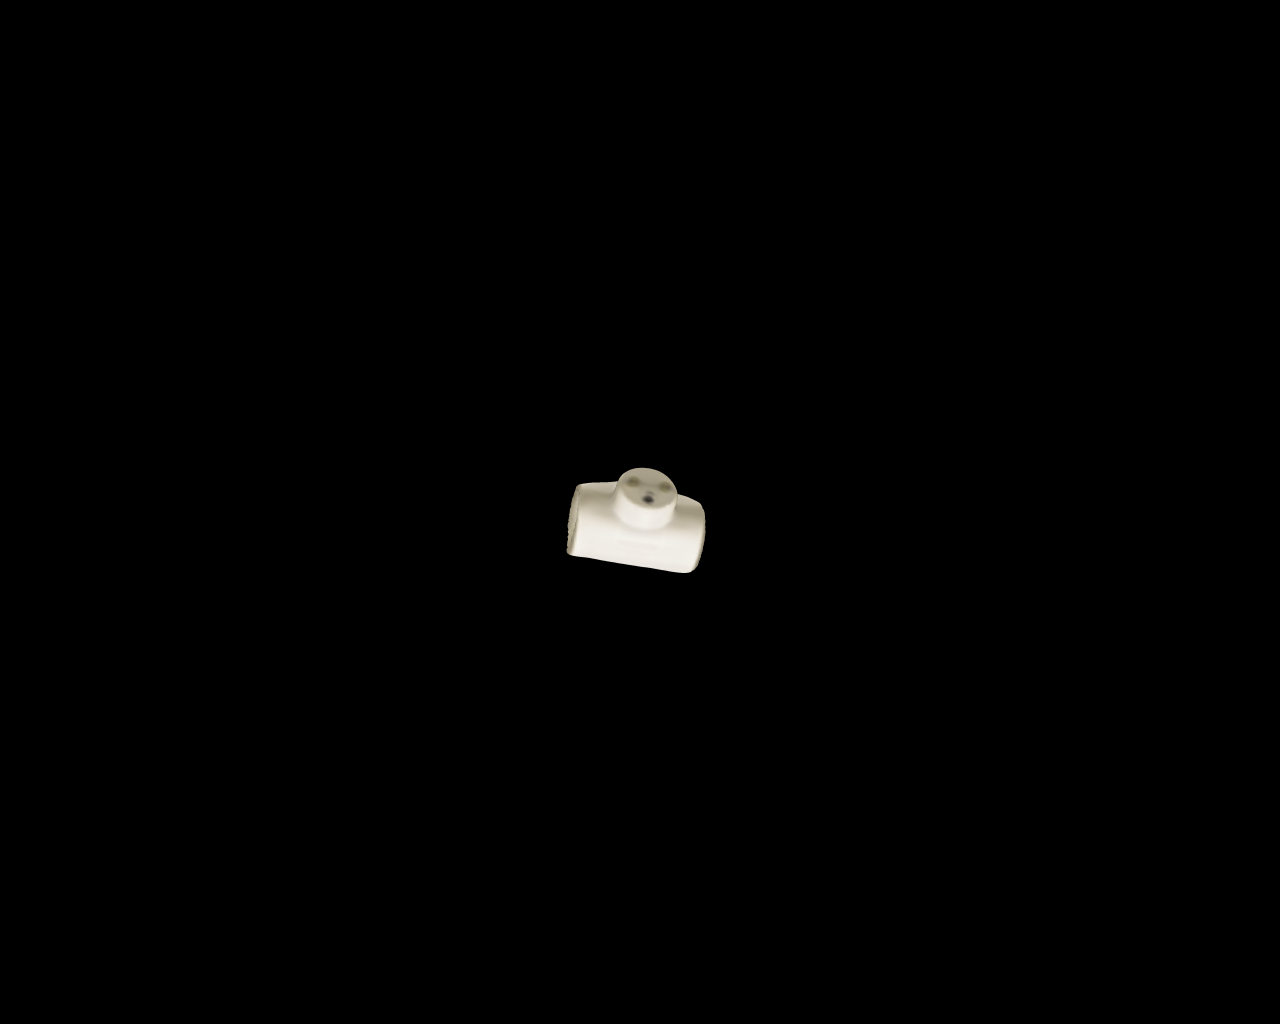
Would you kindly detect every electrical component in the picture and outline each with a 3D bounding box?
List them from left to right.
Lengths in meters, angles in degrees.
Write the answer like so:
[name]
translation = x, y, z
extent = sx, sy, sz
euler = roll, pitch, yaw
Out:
[electrical component]
translation = 0.001, -0.003, 0.650
extent = 0.077, 0.043, 0.079
euler = 9, -46, -8
